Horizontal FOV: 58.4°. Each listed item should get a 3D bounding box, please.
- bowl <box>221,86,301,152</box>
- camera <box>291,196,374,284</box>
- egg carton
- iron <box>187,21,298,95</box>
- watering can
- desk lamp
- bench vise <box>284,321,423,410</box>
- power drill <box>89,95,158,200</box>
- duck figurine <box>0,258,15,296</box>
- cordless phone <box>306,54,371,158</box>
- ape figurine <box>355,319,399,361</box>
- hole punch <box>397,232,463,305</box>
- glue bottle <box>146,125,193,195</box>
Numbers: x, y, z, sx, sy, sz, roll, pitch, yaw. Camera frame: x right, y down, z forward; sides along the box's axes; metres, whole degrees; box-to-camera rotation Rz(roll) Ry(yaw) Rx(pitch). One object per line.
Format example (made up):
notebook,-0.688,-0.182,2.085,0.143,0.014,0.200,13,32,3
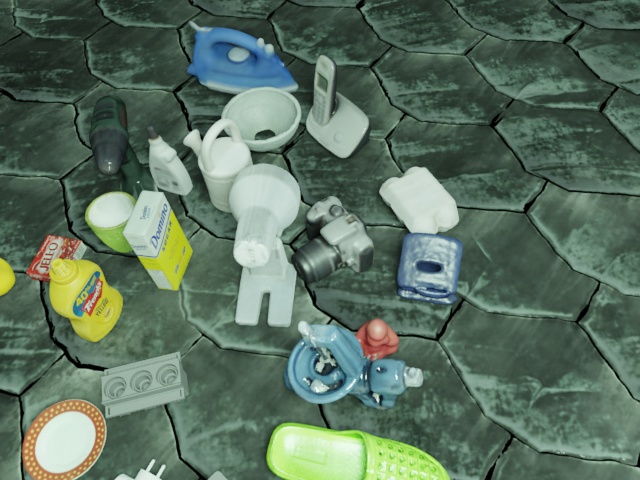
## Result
bowl,-0.120,-0.243,1.215,0.167,0.075,0.167,-2,56,3
camera,0.009,0.004,1.026,0.137,0.101,0.143,-31,60,-16
egg carton,0.188,-0.069,1.082,0.107,0.069,0.150,-27,59,-14
iron,-0.176,-0.417,1.294,0.257,0.141,0.119,13,58,12
watering can,-0.186,-0.149,1.085,0.172,0.194,0.101,12,58,12
desk lamp,-0.093,0.010,0.961,0.118,0.214,0.203,0,56,4
bench vise,0.043,0.169,0.842,0.207,0.220,0.121,-9,56,-2
power drill,-0.376,-0.156,1.093,0.075,0.209,0.229,-16,57,-6
duck figurine,-0.621,0.051,1.045,0.104,0.086,0.077,24,61,19
cordless phone,0.036,-0.269,1.156,0.094,0.185,0.147,-39,62,-20
ape figurine,0.089,0.158,0.924,0.077,0.092,0.076,2,57,5
hole punch,0.190,0.050,0.990,0.108,0.091,0.101,8,57,9
glue bottle,-0.303,-0.157,1.111,0.078,0.173,0.037,18,59,15
